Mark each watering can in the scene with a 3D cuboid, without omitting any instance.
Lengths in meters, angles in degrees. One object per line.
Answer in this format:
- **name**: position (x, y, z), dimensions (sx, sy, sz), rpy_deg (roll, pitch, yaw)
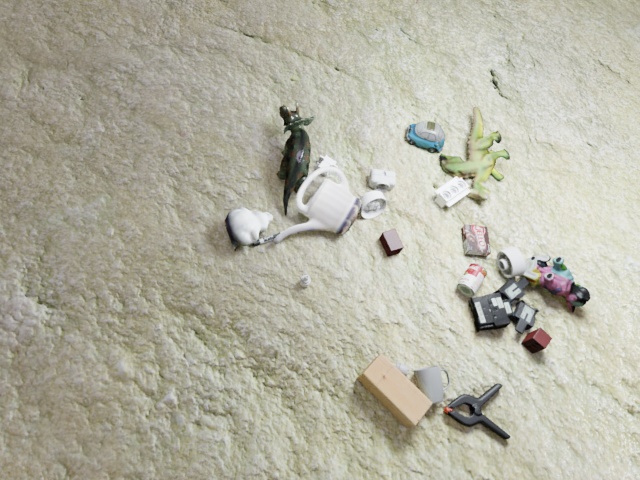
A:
- **watering can**: position (0.005, -0.090, 1.781), dimensions (0.224, 0.103, 0.352), rpy_deg (31, 74, -3)

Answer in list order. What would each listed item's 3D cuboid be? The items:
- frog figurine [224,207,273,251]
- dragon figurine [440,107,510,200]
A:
- **frog figurine**: position (-0.231, -0.052, 1.711), dimensions (0.160, 0.120, 0.140), rpy_deg (-21, 50, -8)
- **dragon figurine**: position (0.591, -0.334, 2.025), dimensions (0.243, 0.120, 0.417), rpy_deg (-14, 66, -8)
